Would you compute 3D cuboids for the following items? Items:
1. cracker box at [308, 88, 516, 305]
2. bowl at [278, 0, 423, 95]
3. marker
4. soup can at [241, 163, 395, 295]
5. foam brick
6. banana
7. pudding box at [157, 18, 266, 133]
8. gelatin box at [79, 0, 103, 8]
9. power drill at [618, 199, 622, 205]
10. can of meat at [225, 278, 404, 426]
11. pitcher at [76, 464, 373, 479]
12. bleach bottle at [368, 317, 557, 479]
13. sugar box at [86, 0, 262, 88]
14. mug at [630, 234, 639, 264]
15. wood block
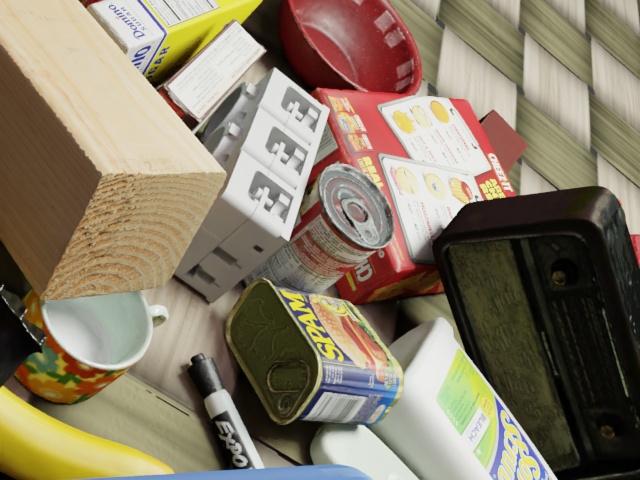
[{"bbox_3d":[0.077,-0.038,0.902,0.213,0.072,0.164,-5,66,-48],"label":"cracker box"},{"bbox_3d":[0.017,-0.177,0.966,0.162,0.055,0.162,26,44,-29],"label":"bowl"},{"bbox_3d":[-0.053,0.127,0.677,0.020,0.020,0.121,-10,67,-49],"label":"marker"},{"bbox_3d":[-0.005,0.001,0.761,0.068,0.102,0.068,26,44,-29],"label":"soup can"},{"bbox_3d":[0.157,-0.082,1.036,0.053,0.051,0.078,48,38,-2],"label":"foam brick"},{"bbox_3d":[-0.165,0.085,0.565,0.197,0.069,0.037,48,0,-11],"label":"banana"},{"bbox_3d":[-0.096,-0.098,0.756,0.039,0.090,0.113,42,41,-10],"label":"pudding box"},{"bbox_3d":[-0.150,-0.174,0.772,0.030,0.073,0.089,49,44,4],"label":"gelatin box"},{"bbox_3d":[0.249,0.061,0.951,0.184,0.057,0.187,-28,108,-54],"label":"power drill"},{"bbox_3d":[-0.003,0.078,0.721,0.083,0.057,0.102,14,28,-41],"label":"can of meat"},{"bbox_3d":[-0.083,0.177,0.481,0.242,0.149,0.145,0,53,-29],"label":"pitcher"},{"bbox_3d":[0.136,0.182,0.793,0.251,0.068,0.102,49,37,-7],"label":"bleach bottle"},{"bbox_3d":[-0.119,-0.145,0.771,0.048,0.093,0.176,48,38,-1],"label":"sugar box"},{"bbox_3d":[0.320,0.057,1.065,0.117,0.093,0.081,54,29,-24],"label":"mug"},{"bbox_3d":[-0.159,-0.070,0.624,0.090,0.091,0.206,-5,45,-48],"label":"wood block"}]
